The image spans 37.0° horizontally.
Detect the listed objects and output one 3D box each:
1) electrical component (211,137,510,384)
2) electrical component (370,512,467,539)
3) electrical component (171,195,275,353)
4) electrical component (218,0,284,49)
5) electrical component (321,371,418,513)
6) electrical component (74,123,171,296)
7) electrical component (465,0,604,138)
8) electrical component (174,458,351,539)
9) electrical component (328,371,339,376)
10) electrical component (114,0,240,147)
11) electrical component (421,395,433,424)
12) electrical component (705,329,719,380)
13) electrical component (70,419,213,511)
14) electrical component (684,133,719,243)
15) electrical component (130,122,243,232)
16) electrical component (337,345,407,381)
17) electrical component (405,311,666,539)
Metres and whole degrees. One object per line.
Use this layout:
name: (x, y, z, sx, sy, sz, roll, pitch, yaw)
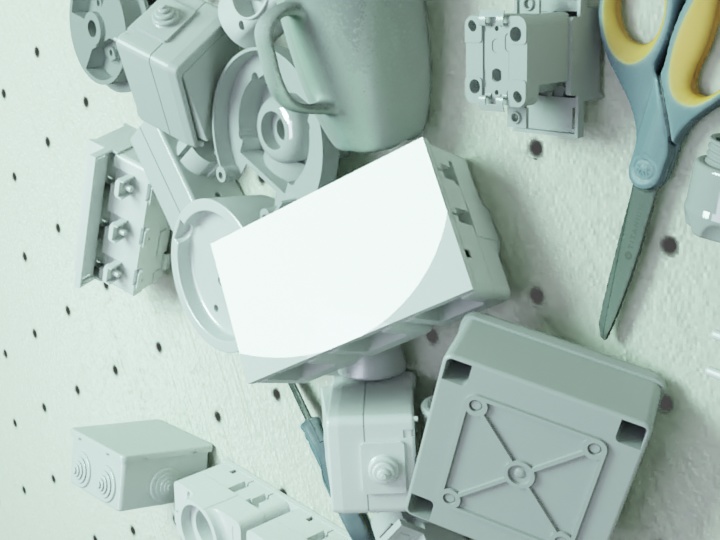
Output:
electrical component: (0.000, 0.000, 0.619, 0.150, 0.062, 0.089, -24, 73, 26)
electrical component: (0.038, 0.172, 0.668, 0.042, 0.081, 0.063, -50, 33, 18)
electrical component: (-0.077, -0.002, 0.754, 0.108, 0.060, 0.108, 18, 115, 45)
electrical component: (-0.056, -0.192, 0.681, 0.077, 0.044, 0.079, -30, 69, 44)
electrical component: (0.005, 0.106, 0.657, 0.096, 0.061, 0.061, -82, -11, -76)
electrical component: (-0.184, -0.045, 0.859, 0.063, 0.079, 0.121, 27, 124, 16)
electrical component: (0.085, -0.105, 0.531, 0.042, 0.064, 0.081, 14, 112, 45)
electrical component: (-0.071, 0.233, 0.822, 0.186, 0.060, 0.105, 19, 116, 45)
electrical component: (-0.029, 0.052, 0.711, 0.044, 0.065, 0.044, -9, 77, 46)
electrical component: (-0.116, -0.138, 0.722, 0.061, 0.061, 0.096, 29, 153, 19)
electrical component: (0.060, 0.105, 0.643, 0.045, 0.045, 0.055, 13, 112, 46)
electrical component: (0.190, 0.049, 0.476, 0.079, 0.043, 0.077, 23, 119, 44)
electrical component: (-0.186, 0.163, 0.904, 0.100, 0.100, 0.048, 13, 99, 47)
electrical component: (0.168, -0.044, 0.471, 0.043, 0.043, 0.062, 26, 119, 42)
electrical component: (-0.117, -0.083, 0.785, 0.076, 0.047, 0.083, -39, 72, 42)
electrical component: (0.006, 0.037, 0.683, 0.045, 0.045, 0.055, 11, 109, 47)
electrical component: (0.090, 0.092, 0.564, 0.109, 0.056, 0.108, 19, 119, 13)
